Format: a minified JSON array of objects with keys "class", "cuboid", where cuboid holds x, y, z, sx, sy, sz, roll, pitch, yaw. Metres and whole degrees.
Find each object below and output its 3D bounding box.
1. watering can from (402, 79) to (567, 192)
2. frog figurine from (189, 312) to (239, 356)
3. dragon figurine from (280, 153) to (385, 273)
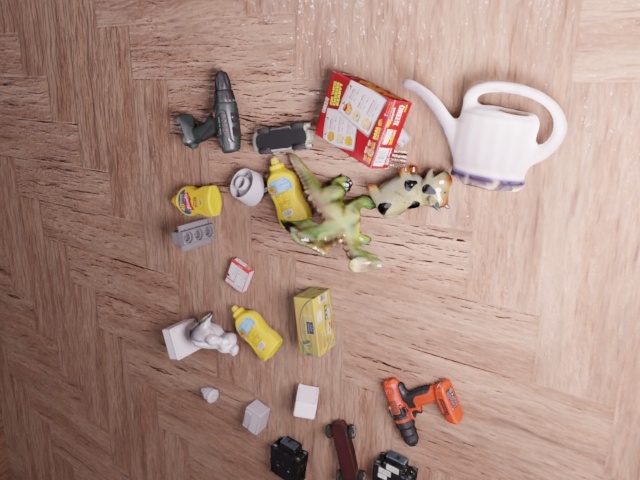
[{"class":"watering can","cuboid":[0.324,-0.223,1.083,0.349,0.105,0.221,17,112,28]},{"class":"frog figurine","cuboid":[-0.340,0.323,1.667,0.159,0.124,0.135,51,158,1]},{"class":"dragon figurine","cuboid":[0.004,-0.064,1.262,0.414,0.246,0.119,39,126,17]}]
